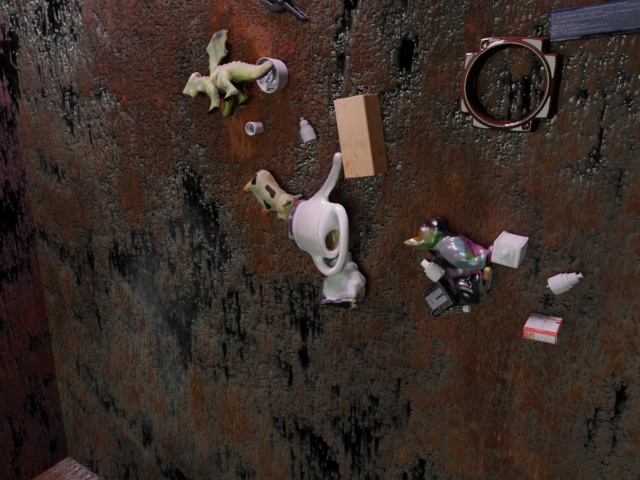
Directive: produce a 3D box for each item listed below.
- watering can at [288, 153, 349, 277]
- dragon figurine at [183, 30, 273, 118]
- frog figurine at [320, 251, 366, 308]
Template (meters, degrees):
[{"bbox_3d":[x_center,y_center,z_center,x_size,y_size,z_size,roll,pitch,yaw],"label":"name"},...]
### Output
[{"bbox_3d":[0.004,-0.073,1.459,0.225,0.104,0.345,10,103,51],"label":"watering can"},{"bbox_3d":[-0.289,-0.519,1.555,0.405,0.123,0.244,-24,80,42],"label":"dragon figurine"},{"bbox_3d":[0.070,0.115,1.511,0.136,0.122,0.162,-22,55,45],"label":"frog figurine"}]
